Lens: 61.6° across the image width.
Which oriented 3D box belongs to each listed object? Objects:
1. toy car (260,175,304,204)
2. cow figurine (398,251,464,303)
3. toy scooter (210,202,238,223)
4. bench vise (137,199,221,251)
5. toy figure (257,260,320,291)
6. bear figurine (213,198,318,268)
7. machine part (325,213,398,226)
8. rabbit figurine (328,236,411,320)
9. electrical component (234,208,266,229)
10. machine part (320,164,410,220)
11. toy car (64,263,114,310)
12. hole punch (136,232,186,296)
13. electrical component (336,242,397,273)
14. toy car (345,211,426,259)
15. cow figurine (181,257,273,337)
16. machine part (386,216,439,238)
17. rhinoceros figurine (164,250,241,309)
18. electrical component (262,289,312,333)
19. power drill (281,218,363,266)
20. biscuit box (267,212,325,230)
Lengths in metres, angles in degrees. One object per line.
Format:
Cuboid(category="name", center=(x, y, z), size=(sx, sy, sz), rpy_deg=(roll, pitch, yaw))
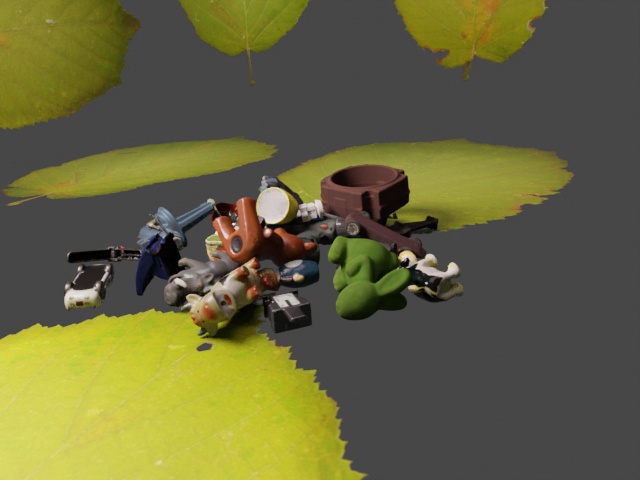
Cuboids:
Cuboid(category="toy car", center=(-0.122, -0.108, 1.570), size=(0.161, 0.103, 0.109), rpy_deg=(37, 14, -23))
Cuboid(category="cow figurine", center=(0.193, 0.073, 1.062), size=(0.098, 0.068, 0.168), rpy_deg=(-20, 24, -26))
Cuboid(category="toy scooter", center=(-0.234, -0.064, 1.480), size=(0.135, 0.075, 0.184), rpy_deg=(11, 4, -42))
Cuboid(category="bench vise", center=(-0.356, -0.036, 1.359), size=(0.240, 0.128, 0.224), rpy_deg=(-36, 14, -27))
Cuboid(category="toy figure", center=(-0.080, 0.077, 1.114), size=(0.154, 0.058, 0.064), rpy_deg=(-9, -19, -11))
Cuboid(category="bear figurine", center=(-0.109, -0.003, 1.144), size=(0.120, 0.132, 0.196), rpy_deg=(-35, -23, 35))
Cuboid(category="machine part", center=(0.098, -0.076, 1.489), size=(0.243, 0.079, 0.079), rpy_deg=(6, 21, 26))
Cuboid(category="rabbit figurine", center=(0.087, 0.090, 1.007), size=(0.159, 0.121, 0.170), rpy_deg=(7, 39, 9))
Cuboid(category="electrical component", center=(-0.173, -0.038, 1.254), size=(0.078, 0.045, 0.102), rpy_deg=(16, 52, 22))
Cuboid(category="machine part", center=(0.116, -0.130, 1.409), size=(0.201, 0.087, 0.201), rpy_deg=(16, 32, 40))
Cuboid(category="toy car", center=(-0.484, 0.094, 1.134), size=(0.073, 0.056, 0.202), rpy_deg=(-2, 15, -11))
Cuboid(category="hole punch", center=(-0.352, 0.051, 1.157), size=(0.092, 0.115, 0.142), rpy_deg=(-10, 18, 4))
Cuboid(category="electrical component", center=(0.098, 0.047, 1.164), size=(0.115, 0.058, 0.134), rpy_deg=(2, 19, 22))
Cuboid(category="toy car", center=(0.150, -0.003, 1.253), size=(0.202, 0.053, 0.089), rpy_deg=(28, 25, 10))
Cuboid(category="cow figurine", center=(-0.170, 0.103, 0.985), size=(0.127, 0.085, 0.195), rpy_deg=(-34, 3, 11))
Cuboid(category="machine part", center=(0.240, -0.033, 1.399), size=(0.139, 0.039, 0.084), rpy_deg=(-12, 15, -19))
Cuboid(category="rhinoceros figurine", center=(-0.240, 0.084, 1.108), size=(0.112, 0.073, 0.190), rpy_deg=(24, 30, 33))
Cuboid(category="electrical component", center=(-0.052, 0.132, 0.956), size=(0.075, 0.047, 0.119), rpy_deg=(-12, 21, -22))
Cuboid(category="power drill", center=(-0.003, -0.004, 1.296), size=(0.232, 0.085, 0.207), rpy_deg=(2, 23, 19))
Cuboid(category="biscuit box", center=(-0.088, -0.037, 1.430), size=(0.203, 0.062, 0.059), rpy_deg=(-12, 21, -22))
